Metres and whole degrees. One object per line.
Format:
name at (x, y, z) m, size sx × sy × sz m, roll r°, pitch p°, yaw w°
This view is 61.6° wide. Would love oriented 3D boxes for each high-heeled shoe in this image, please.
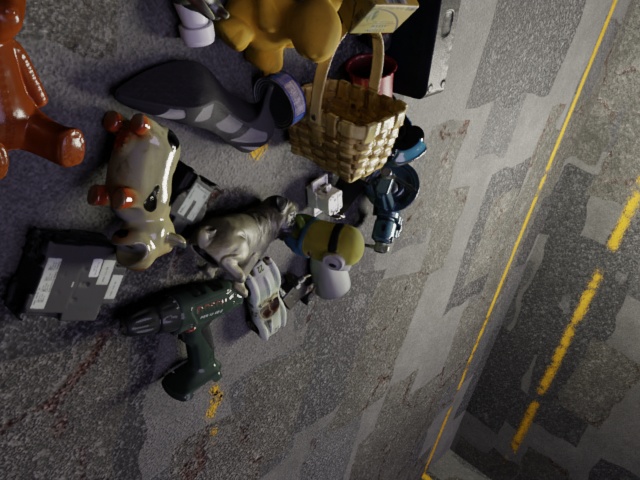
high-heeled shoe at (-0.171, -0.172, 0.766) m, size 0.249 × 0.086 × 0.145 m, roll -8°, pitch 154°, yaw -31°

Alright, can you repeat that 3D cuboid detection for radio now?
radio at (0.178, -0.383, 0.990) m, size 0.073 × 0.131 × 0.229 m, roll -29°, pitch 136°, yaw -36°

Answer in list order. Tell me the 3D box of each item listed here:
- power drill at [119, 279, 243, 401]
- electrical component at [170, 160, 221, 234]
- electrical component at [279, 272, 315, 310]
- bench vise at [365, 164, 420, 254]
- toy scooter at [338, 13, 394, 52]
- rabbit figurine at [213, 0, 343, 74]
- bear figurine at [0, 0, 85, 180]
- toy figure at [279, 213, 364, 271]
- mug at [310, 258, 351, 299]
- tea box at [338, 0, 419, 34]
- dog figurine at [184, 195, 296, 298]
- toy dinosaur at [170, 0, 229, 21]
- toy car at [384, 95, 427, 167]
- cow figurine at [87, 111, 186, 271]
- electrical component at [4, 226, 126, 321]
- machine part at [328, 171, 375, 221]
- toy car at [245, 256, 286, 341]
power drill at (-0.235, 0.171, 0.921) m, size 0.232 × 0.086 × 0.207 m, roll -26°, pitch 127°, yaw -45°
electrical component at (-0.209, -0.049, 0.801) m, size 0.119 × 0.048 × 0.074 m, roll -59°, pitch 147°, yaw -1°
electrical component at (-0.051, 0.108, 1.143) m, size 0.078 × 0.045 × 0.102 m, roll -47°, pitch 145°, yaw -22°
bench vise at (0.145, -0.087, 1.171) m, size 0.223 × 0.129 × 0.240 m, roll -65°, pitch 166°, yaw -7°
toy scooter at (0.085, -0.403, 0.902) m, size 0.184 × 0.075 × 0.135 m, roll -4°, pitch 118°, yaw -56°
rabbit figurine at (-0.032, -0.298, 0.734) m, size 0.162 × 0.173 × 0.121 m, roll -54°, pitch 143°, yaw -3°
bear figurine at (-0.303, -0.173, 0.507) m, size 0.120 × 0.132 × 0.195 m, roll -24°, pitch 140°, yaw -53°
toy figure at (-0.004, -0.004, 0.996) m, size 0.082 × 0.180 × 0.089 m, roll 0°, pitch 111°, yaw -56°
mug at (0.027, 0.059, 1.182) m, size 0.109 × 0.081 × 0.107 m, roll -36°, pitch 131°, yaw -24°
tea box at (0.061, -0.393, 0.783) m, size 0.098 × 0.169 × 0.068 m, roll -15°, pitch 170°, yaw -36°
dog figurine at (-0.120, -0.026, 0.891) m, size 0.190 × 0.121 × 0.172 m, roll -55°, pitch 169°, yaw -20°
toy dinosaur at (-0.170, -0.382, 0.462) m, size 0.131 × 0.192 × 0.404 m, roll -37°, pitch 142°, yaw -35°
toy car at (0.126, -0.208, 1.075) m, size 0.109 × 0.161 × 0.103 m, roll -32°, pitch 173°, yaw -29°
cow figurine at (-0.230, -0.057, 0.705) m, size 0.127 × 0.086 × 0.194 m, roll 15°, pitch 82°, yaw -60°
electrical component at (-0.326, 0.047, 0.708) m, size 0.134 × 0.058 × 0.115 m, roll 14°, pitch 105°, yaw -57°
machine part at (0.054, -0.107, 1.103) m, size 0.039 × 0.084 × 0.138 m, roll -67°, pitch -177°, yaw -68°
toy car at (-0.110, 0.117, 1.058) m, size 0.073 × 0.056 × 0.201 m, roll -37°, pitch 142°, yaw -31°
